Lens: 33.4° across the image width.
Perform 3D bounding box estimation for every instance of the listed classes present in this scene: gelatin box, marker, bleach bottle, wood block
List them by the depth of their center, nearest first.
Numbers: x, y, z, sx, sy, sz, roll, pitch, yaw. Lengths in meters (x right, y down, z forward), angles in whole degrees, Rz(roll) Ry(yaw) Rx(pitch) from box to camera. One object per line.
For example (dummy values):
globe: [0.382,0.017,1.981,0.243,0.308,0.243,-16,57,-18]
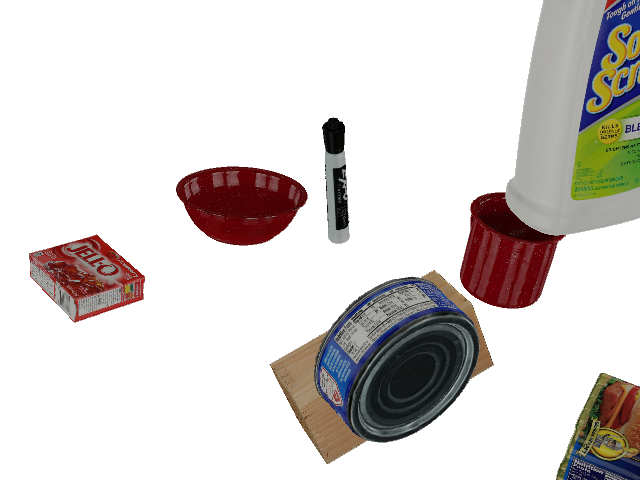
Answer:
bleach bottle: [0.172,-0.131,0.647,0.102,0.251,0.068,-12,31,-17]
marker: [0.013,-0.050,0.910,0.020,0.121,0.020,-2,37,1]
gelatin box: [-0.217,0.033,0.988,0.073,0.030,0.089,-18,39,-36]
wood block: [0.065,0.132,1.127,0.206,0.091,0.090,-29,31,-9]

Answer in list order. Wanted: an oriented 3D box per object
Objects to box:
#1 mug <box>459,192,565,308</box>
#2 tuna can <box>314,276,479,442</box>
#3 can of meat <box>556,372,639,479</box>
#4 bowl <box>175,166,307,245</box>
mug: [0.176,0.005,1.034,0.093,0.081,0.117,-6,35,-24]
tuna can: [0.041,0.064,0.559,0.085,0.086,0.034,0,32,-38]
can of meat: [0.231,0.153,0.789,0.084,0.057,0.102,21,41,21]
bowl: [-0.099,-0.037,1.317,0.162,0.055,0.162,4,25,-2]
